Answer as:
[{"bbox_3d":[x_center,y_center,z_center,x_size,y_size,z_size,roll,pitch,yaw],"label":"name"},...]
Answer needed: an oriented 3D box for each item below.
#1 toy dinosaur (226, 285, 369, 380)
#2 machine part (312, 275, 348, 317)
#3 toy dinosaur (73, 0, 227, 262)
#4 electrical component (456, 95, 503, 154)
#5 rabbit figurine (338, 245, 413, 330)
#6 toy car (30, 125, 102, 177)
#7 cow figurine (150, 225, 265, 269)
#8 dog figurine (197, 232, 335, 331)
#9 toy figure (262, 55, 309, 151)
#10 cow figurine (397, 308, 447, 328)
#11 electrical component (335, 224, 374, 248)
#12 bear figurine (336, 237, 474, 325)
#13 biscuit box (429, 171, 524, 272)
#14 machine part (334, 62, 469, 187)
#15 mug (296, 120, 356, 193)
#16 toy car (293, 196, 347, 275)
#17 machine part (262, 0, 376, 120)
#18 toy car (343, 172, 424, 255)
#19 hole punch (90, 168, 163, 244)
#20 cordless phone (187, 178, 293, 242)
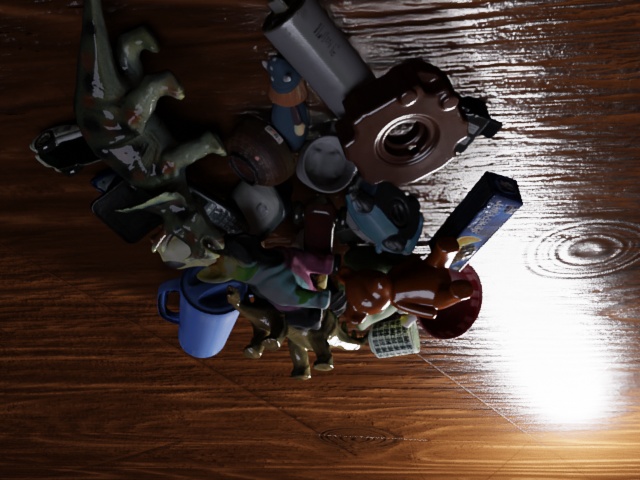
[{"bbox_3d":[-0.024,0.170,1.076,0.105,0.198,0.470,-19,143,29],"label":"toy dinosaur"},{"bbox_3d":[0.012,0.083,1.032,0.039,0.139,0.084,-27,134,-8],"label":"machine part"},{"bbox_3d":[-0.257,-0.150,0.746,0.192,0.131,0.404,-33,122,-2],"label":"toy dinosaur"},{"bbox_3d":[0.214,-0.169,0.791,0.119,0.048,0.075,21,136,-17],"label":"electrical component"},{"bbox_3d":[0.107,0.076,1.023,0.159,0.121,0.170,-13,139,8],"label":"rabbit figurine"},{"bbox_3d":[-0.359,-0.153,0.841,0.202,0.056,0.073,-12,144,18],"label":"toy car"},{"bbox_3d":[-0.201,0.018,1.005,0.195,0.085,0.127,-4,132,5],"label":"cow figurine"},{"bbox_3d":[-0.090,0.064,0.903,0.219,0.108,0.191,14,146,-2],"label":"dog figurine"},{"bbox_3d":[-0.047,-0.197,0.765,0.064,0.058,0.154,18,144,14],"label":"toy figure"},{"bbox_3d":[0.209,0.136,1.124,0.167,0.068,0.098,22,130,-25],"label":"cow figurine"},{"bbox_3d":[0.062,-0.017,0.994,0.063,0.021,0.093,-16,135,20],"label":"electrical component"},{"bbox_3d":[0.136,0.072,0.915,0.196,0.120,0.132,0,152,-16],"label":"bear figurine"},{"bbox_3d":[0.266,-0.027,0.938,0.059,0.063,0.202,15,138,-14],"label":"biscuit box"},{"bbox_3d":[0.111,-0.146,0.719,0.179,0.056,0.179,-8,143,-6],"label":"machine part"},{"bbox_3d":[0.001,-0.127,0.820,0.081,0.109,0.107,7,-177,-17],"label":"mug"},{"bbox_3d":[-0.002,-0.003,0.923,0.089,0.053,0.202,4,145,2],"label":"toy car"},{"bbox_3d":[0.007,-0.236,0.703,0.079,0.079,0.243,-25,131,28],"label":"machine part"},{"bbox_3d":[0.093,-0.043,0.905,0.161,0.109,0.103,40,145,-24],"label":"toy car"},{"bbox_3d":[-0.318,-0.075,0.919,0.116,0.092,0.142,-35,129,-1],"label":"hole punch"},{"bbox_3d":[-0.150,-0.076,0.898,0.184,0.089,0.146,30,133,-22],"label":"cordless phone"}]
